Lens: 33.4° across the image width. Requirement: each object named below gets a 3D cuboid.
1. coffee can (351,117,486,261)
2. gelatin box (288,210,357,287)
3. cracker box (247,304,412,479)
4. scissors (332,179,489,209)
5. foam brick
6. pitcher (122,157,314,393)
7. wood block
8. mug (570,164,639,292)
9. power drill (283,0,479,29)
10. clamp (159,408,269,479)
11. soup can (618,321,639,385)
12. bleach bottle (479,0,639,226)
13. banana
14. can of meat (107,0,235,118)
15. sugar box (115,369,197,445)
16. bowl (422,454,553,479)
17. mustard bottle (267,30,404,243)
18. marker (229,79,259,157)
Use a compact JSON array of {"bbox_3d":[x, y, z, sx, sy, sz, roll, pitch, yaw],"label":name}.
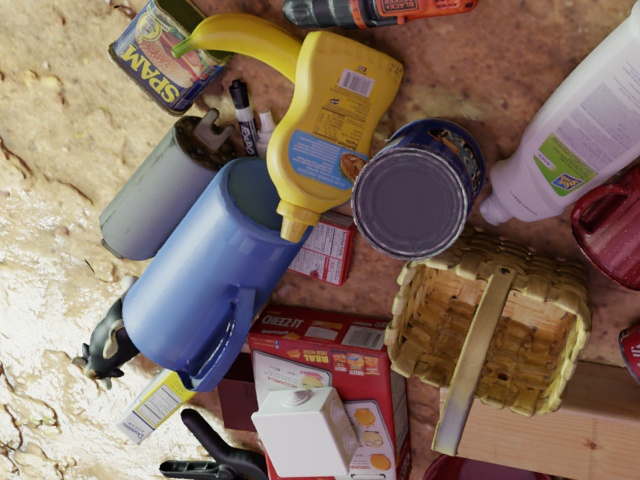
[{"bbox_3d":[0.093,-0.050,0.979,0.103,0.140,0.103,4,108,14],"label":"coffee can"},{"bbox_3d":[-0.007,0.001,1.134,0.089,0.030,0.073,18,123,15],"label":"gelatin box"},{"bbox_3d":[0.015,0.185,1.211,0.164,0.072,0.214,6,122,21],"label":"cracker box"},{"bbox_3d":[0.059,-0.079,1.065,0.202,0.016,0.096,-11,113,26],"label":"scissors"},{"bbox_3d":[-0.086,0.181,1.263,0.053,0.051,0.078,5,121,19],"label":"foam brick"},{"bbox_3d":[-0.101,0.035,1.104,0.149,0.144,0.243,43,133,4],"label":"pitcher"},{"bbox_3d":[0.234,0.180,1.103,0.206,0.090,0.091,8,121,19],"label":"wood block"},{"bbox_3d":[0.278,-0.018,0.958,0.117,0.093,0.082,22,125,-25],"label":"mug"},{"bbox_3d":[0.038,-0.277,0.931,0.185,0.057,0.187,-3,121,20],"label":"power drill"},{"bbox_3d":[-0.117,0.278,1.344,0.171,0.039,0.120,17,129,5],"label":"clamp"},{"bbox_3d":[0.347,0.095,1.017,0.102,0.068,0.068,-34,102,34],"label":"soup can"},{"bbox_3d":[0.231,-0.098,0.954,0.102,0.068,0.251,43,128,-5],"label":"bleach bottle"},{"bbox_3d":[-0.040,-0.168,1.024,0.197,0.037,0.070,25,120,-14],"label":"banana"},{"bbox_3d":[-0.146,-0.188,1.062,0.102,0.057,0.084,44,123,-8],"label":"can of meat"},{"bbox_3d":[-0.165,0.165,1.261,0.048,0.093,0.176,41,127,-4],"label":"sugar box"},{"bbox_3d":[0.195,0.286,1.196,0.162,0.055,0.162,7,111,17],"label":"bowl"},{"bbox_3d":[0.004,-0.090,0.992,0.096,0.058,0.191,19,92,-25],"label":"mustard bottle"},{"bbox_3d":[-0.072,-0.108,1.101,0.020,0.020,0.121,-1,119,24],"label":"marker"}]
